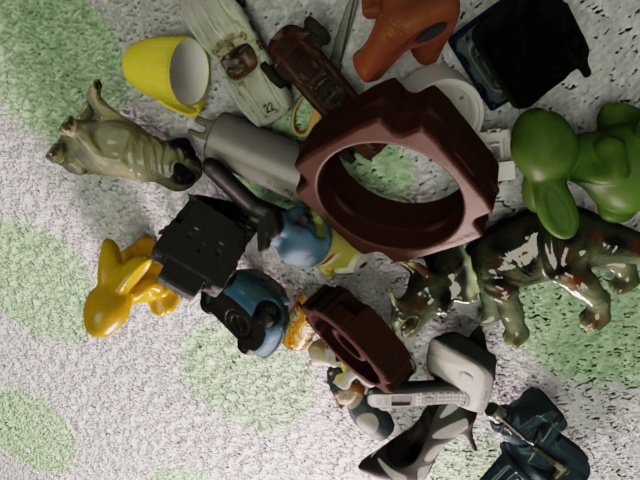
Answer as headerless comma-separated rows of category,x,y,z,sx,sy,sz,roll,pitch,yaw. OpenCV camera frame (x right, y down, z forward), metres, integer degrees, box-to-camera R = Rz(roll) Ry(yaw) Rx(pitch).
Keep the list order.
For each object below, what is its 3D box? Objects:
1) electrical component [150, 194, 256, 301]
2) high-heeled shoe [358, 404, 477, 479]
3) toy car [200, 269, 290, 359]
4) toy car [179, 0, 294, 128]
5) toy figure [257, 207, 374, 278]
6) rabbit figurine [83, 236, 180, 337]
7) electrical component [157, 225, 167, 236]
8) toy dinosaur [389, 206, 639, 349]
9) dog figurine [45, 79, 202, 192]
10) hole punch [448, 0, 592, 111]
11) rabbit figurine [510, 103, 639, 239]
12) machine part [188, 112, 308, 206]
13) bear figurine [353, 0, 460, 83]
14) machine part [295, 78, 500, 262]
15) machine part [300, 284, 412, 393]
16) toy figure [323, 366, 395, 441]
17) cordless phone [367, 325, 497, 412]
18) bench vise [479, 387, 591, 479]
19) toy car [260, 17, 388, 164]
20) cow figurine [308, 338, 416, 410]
electrical component,-0.173,0.018,0.770,0.115,0.134,0.058,29,154,-7
high-heeled shoe,0.153,0.329,0.917,0.249,0.086,0.145,-22,109,19
toy car,-0.107,0.101,0.854,0.162,0.103,0.109,40,129,11
toy car,-0.106,-0.244,0.695,0.073,0.056,0.201,-24,109,25
toy figure,0.001,-0.004,0.738,0.180,0.089,0.082,16,164,-34
rabbit figurine,-0.308,0.080,0.861,0.122,0.173,0.162,24,126,7
electrical component,-0.212,0.004,0.840,0.078,0.102,0.045,-14,120,-4
toy dinosaur,0.284,0.023,0.700,0.405,0.131,0.192,-23,110,19
dog figurine,-0.287,-0.118,0.801,0.190,0.121,0.172,34,157,-24
hole punch,0.223,-0.218,0.610,0.116,0.092,0.142,-37,102,-3
rabbit figurine,0.288,-0.090,0.609,0.170,0.121,0.159,12,117,-8
machine part,-0.070,-0.110,0.745,0.243,0.079,0.079,25,121,2
bear figurine,0.071,-0.298,0.596,0.196,0.120,0.132,63,162,8
machine part,0.089,-0.074,0.633,0.201,0.087,0.201,-23,125,42
machine part,0.051,0.136,0.759,0.179,0.056,0.179,42,163,15
toy figure,0.067,0.280,0.931,0.064,0.058,0.154,-44,100,-9
cordless phone,0.159,0.201,0.799,0.184,0.089,0.146,-7,138,2
bench vise,0.306,0.359,0.850,0.223,0.129,0.240,35,101,-29
toy car,0.016,-0.179,0.672,0.089,0.053,0.202,-40,114,10
cow figurine,0.068,0.196,0.876,0.167,0.068,0.098,30,116,-5
